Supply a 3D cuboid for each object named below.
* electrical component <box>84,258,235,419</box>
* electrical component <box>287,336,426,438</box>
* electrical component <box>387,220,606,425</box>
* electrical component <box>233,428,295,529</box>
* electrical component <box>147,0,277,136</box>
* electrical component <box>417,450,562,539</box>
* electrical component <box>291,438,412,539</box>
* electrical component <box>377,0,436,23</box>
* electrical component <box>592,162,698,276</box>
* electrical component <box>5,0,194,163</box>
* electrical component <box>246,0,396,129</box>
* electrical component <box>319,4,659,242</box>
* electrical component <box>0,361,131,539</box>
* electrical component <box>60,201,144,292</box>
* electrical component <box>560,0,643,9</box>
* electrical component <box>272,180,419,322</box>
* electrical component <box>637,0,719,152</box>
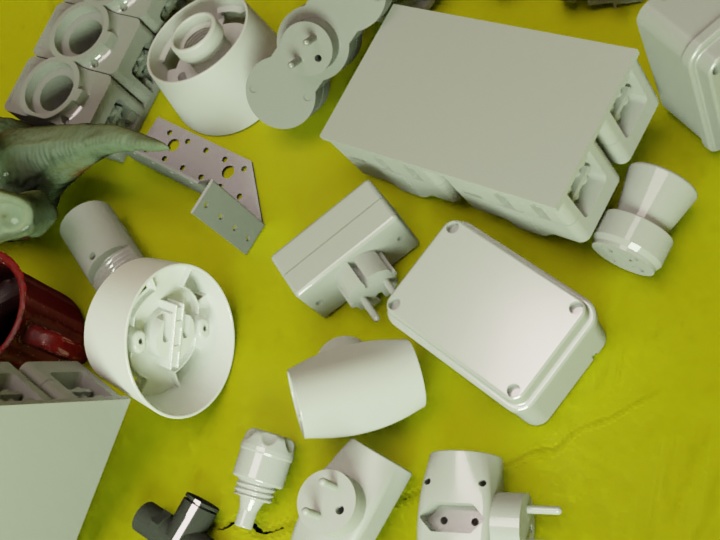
[{"bbox_3d":[-0.132,0.042,0.716,0.064,0.099,0.099,16,77,34],"label":"electrical component"},{"bbox_3d":[-0.006,0.066,0.675,0.077,0.043,0.079,-14,23,-8],"label":"electrical component"},{"bbox_3d":[0.082,0.031,0.651,0.113,0.057,0.078,36,86,30],"label":"electrical component"},{"bbox_3d":[-0.065,0.134,0.686,0.035,0.035,0.061,12,78,27],"label":"electrical component"},{"bbox_3d":[-0.110,-0.159,0.819,0.099,0.064,0.099,-16,51,21],"label":"electrical component"},{"bbox_3d":[0.076,0.145,0.615,0.079,0.043,0.077,-3,69,22],"label":"electrical component"},{"bbox_3d":[-0.013,0.139,0.635,0.044,0.079,0.077,26,82,29],"label":"electrical component"},{"bbox_3d":[0.024,-0.217,0.779,0.089,0.050,0.055,-18,63,16],"label":"electrical component"},{"bbox_3d":[0.170,-0.030,0.644,0.045,0.045,0.055,25,81,29],"label":"electrical component"},{"bbox_3d":[-0.205,-0.173,0.852,0.089,0.062,0.150,18,78,28],"label":"electrical component"},{"bbox_3d":[-0.032,-0.154,0.735,0.052,0.073,0.138,38,117,-2],"label":"electrical component"},{"bbox_3d":[0.080,-0.095,0.686,0.186,0.060,0.105,22,79,38],"label":"electrical component"},{"bbox_3d":[-0.234,0.150,0.678,0.060,0.105,0.186,31,104,33],"label":"electrical component"},{"bbox_3d":[-0.183,-0.009,0.788,0.043,0.043,0.081,-41,60,3],"label":"electrical component"},{"bbox_3d":[0.159,-0.205,0.719,0.055,0.048,0.066,-3,68,14],"label":"electrical component"},{"bbox_3d":[0.000,0.000,0.704,0.083,0.047,0.075,-38,60,5],"label":"electrical component"},{"bbox_3d":[0.216,-0.127,0.624,0.078,0.113,0.057,-41,57,4],"label":"electrical component"}]
